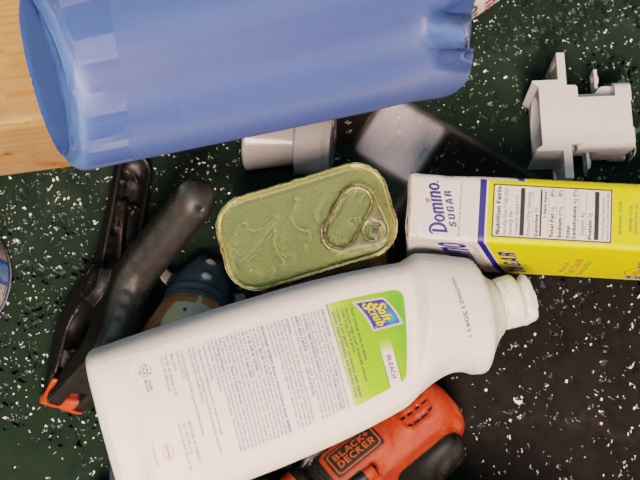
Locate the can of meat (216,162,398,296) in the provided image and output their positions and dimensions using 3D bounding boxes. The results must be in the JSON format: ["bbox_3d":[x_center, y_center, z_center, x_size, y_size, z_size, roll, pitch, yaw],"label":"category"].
[{"bbox_3d":[-0.004,0.001,0.646,0.102,0.084,0.057,-17,76,2],"label":"can of meat"}]

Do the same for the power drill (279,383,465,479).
[{"bbox_3d":[0.043,0.184,0.578,0.184,0.057,0.188,-39,50,-9],"label":"power drill"}]

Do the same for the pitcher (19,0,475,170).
[{"bbox_3d":[-0.045,-0.124,0.621,0.242,0.149,0.145,-17,79,-21],"label":"pitcher"}]

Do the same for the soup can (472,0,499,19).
[{"bbox_3d":[0.110,-0.191,0.685,0.102,0.068,0.068,-35,77,-2],"label":"soup can"}]

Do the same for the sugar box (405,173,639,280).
[{"bbox_3d":[0.139,-0.005,0.630,0.176,0.093,0.048,1,78,6],"label":"sugar box"}]

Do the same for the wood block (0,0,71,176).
[{"bbox_3d":[-0.249,-0.092,0.688,0.206,0.090,0.091,-7,76,4],"label":"wood block"}]

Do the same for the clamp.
[{"bbox_3d":[-0.119,0.027,0.648,0.039,0.120,0.171,21,83,-28],"label":"clamp"}]

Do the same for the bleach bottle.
[{"bbox_3d":[0.004,0.073,0.597,0.250,0.068,0.102,-15,90,-9],"label":"bleach bottle"}]

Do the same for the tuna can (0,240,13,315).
[{"bbox_3d":[-0.246,0.023,0.691,0.086,0.033,0.086,-1,77,6],"label":"tuna can"}]
